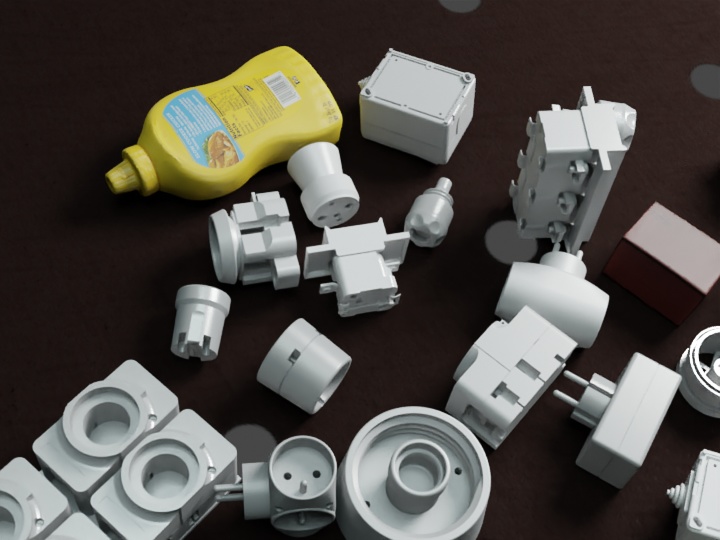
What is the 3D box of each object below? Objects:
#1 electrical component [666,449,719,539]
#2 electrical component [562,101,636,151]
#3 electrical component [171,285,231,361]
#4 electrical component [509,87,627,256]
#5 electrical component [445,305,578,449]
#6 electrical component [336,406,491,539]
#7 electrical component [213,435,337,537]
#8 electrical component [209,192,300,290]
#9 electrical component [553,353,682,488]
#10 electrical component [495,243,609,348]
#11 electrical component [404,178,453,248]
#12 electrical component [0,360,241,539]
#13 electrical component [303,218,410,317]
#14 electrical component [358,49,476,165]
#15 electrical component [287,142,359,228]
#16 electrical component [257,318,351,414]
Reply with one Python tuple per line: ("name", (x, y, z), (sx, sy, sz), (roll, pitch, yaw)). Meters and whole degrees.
("electrical component", (0.259, 0.171, 0.744), (0.096, 0.061, 0.061), (15, 58, 13))
("electrical component", (0.203, -0.125, 0.927), (0.062, 0.043, 0.043), (10, 58, 1))
("electrical component", (-0.119, 0.039, 0.794), (0.040, 0.040, 0.046), (7, 64, -2))
("electrical component", (0.159, -0.073, 0.844), (0.063, 0.121, 0.078), (-2, 59, -5))
("electrical component", (0.107, 0.076, 0.788), (0.056, 0.050, 0.089), (38, 62, 16))
("electrical component", (0.037, 0.145, 0.732), (0.108, 0.060, 0.108), (3, 58, -4))
("electrical component", (-0.057, 0.146, 0.711), (0.079, 0.077, 0.044), (-3, 59, -7))
("electrical component", (-0.083, -0.020, 0.824), (0.057, 0.058, 0.078), (-9, 59, -15))
("electrical component", (0.179, 0.100, 0.783), (0.076, 0.047, 0.083), (29, 60, 12))
("electrical component", (0.153, 0.013, 0.836), (0.077, 0.043, 0.079), (20, 58, 6))
("electrical component", (0.060, -0.049, 0.870), (0.035, 0.035, 0.061), (21, 56, 7))
("electrical component", (-0.180, 0.158, 0.700), (0.105, 0.060, 0.186), (38, 62, 16))
("electrical component", (0.000, 0.000, 0.829), (0.081, 0.042, 0.063), (-10, 64, -11))
("electrical component", (0.042, -0.137, 0.911), (0.096, 0.061, 0.061), (21, 58, 16))
("electrical component", (-0.029, -0.068, 0.866), (0.045, 0.045, 0.055), (-16, 62, -15))
("electrical component", (-0.039, 0.071, 0.774), (0.047, 0.055, 0.055), (35, 61, 10))
